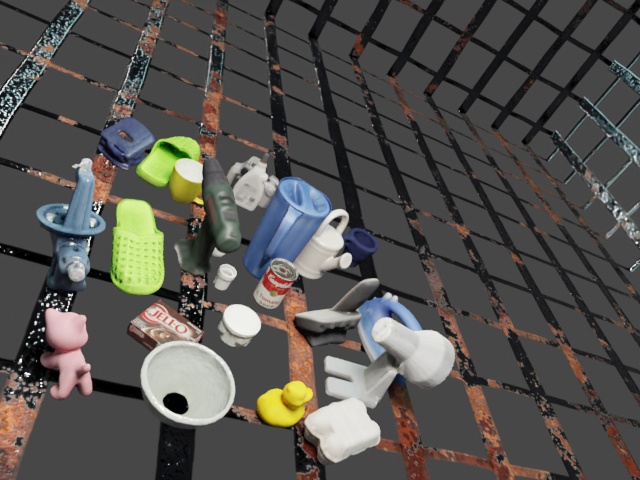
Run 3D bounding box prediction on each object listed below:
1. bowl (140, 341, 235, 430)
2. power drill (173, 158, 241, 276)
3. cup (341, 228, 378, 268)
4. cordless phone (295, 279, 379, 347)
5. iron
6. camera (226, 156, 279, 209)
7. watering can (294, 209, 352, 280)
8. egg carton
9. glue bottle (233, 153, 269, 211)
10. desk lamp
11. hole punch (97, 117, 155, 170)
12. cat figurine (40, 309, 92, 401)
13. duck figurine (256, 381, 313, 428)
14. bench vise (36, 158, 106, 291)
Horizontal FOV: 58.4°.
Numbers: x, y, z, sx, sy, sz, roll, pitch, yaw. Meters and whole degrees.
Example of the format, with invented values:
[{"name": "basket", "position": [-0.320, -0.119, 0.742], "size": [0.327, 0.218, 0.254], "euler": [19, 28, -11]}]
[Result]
[{"name": "bowl", "position": [-0.236, 0.261, 0.987], "size": [0.168, 0.074, 0.167], "euler": [23, 33, -16]}, {"name": "power drill", "position": [-0.245, -0.036, 1.250], "size": [0.076, 0.208, 0.229], "euler": [5, 42, -38]}, {"name": "cup", "position": [0.090, 0.027, 1.573], "size": [0.118, 0.095, 0.091], "euler": [10, 39, -33]}, {"name": "cordless phone", "position": [0.042, 0.147, 1.284], "size": [0.148, 0.185, 0.094], "euler": [-4, 48, -45]}, {"name": "iron", "position": [0.177, 0.212, 1.359], "size": [0.119, 0.141, 0.257], "euler": [3, 43, -39]}, {"name": "camera", "position": [-0.176, -0.181, 1.608], "size": [0.143, 0.100, 0.137], "euler": [30, 32, -6]}, {"name": "watering can", "position": [0.015, 0.005, 1.442], "size": [0.172, 0.194, 0.101], "euler": [40, 32, 10]}, {"name": "egg carton", "position": [0.043, 0.366, 1.101], "size": [0.151, 0.069, 0.107], "euler": [-4, 48, -45]}, {"name": "glue bottle", "position": [-0.173, -0.159, 1.513], "size": [0.078, 0.173, 0.037], "euler": [27, 32, -10]}, {"name": "desk lamp", "position": [0.145, 0.257, 1.201], "size": [0.204, 0.213, 0.118], "euler": [20, 34, -20]}, {"name": "hole punch", "position": [-0.481, -0.243, 1.427], "size": [0.108, 0.091, 0.101], "euler": [40, 32, 10]}, {"name": "cat figurine", "position": [-0.399, 0.173, 0.917], "size": [0.067, 0.117, 0.127], "euler": [-6, 49, -46]}, {"name": "duck figurine", "position": [-0.062, 0.301, 1.079], "size": [0.105, 0.086, 0.077], "euler": [8, 40, -35]}, {"name": "bench vise", "position": [-0.437, -0.025, 1.052], "size": [0.122, 0.219, 0.207], "euler": [-9, 52, -48]}]
